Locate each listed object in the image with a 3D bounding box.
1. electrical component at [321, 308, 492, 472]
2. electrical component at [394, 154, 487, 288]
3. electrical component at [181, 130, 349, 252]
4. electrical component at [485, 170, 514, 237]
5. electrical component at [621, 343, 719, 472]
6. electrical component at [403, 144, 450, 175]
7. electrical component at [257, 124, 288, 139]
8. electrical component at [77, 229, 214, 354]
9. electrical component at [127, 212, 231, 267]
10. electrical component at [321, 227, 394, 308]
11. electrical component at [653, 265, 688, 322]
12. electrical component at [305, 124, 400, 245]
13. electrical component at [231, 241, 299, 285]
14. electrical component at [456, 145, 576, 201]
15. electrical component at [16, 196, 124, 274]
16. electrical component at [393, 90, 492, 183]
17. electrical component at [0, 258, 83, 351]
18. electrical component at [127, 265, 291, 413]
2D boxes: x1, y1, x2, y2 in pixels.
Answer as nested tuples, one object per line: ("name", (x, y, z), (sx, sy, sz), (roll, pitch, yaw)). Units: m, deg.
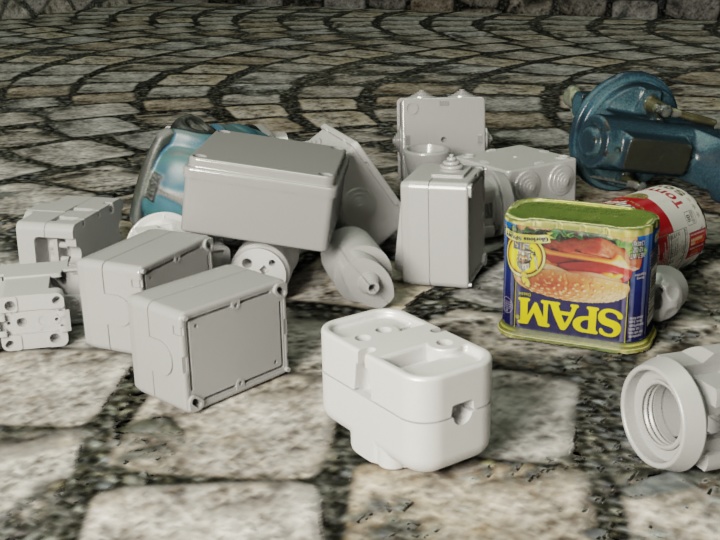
("electrical component", (0.023, 0.064, 0.564), (0.054, 0.059, 0.095), (-13, 22, -33))
("electrical component", (0.061, -0.041, 0.817), (0.061, 0.096, 0.061), (4, 20, 18))
("electrical component", (-0.068, -0.060, 0.796), (0.109, 0.056, 0.108), (9, 19, 2))
("electrical component", (0.097, -0.055, 0.920), (0.057, 0.058, 0.078), (-8, 20, -12))
("electrical component", (0.170, 0.070, 0.543), (0.057, 0.058, 0.078), (-5, 19, -21))
("electrical component", (0.063, -0.088, 1.023), (0.045, 0.055, 0.045), (-1, 19, 0))
("electrical component", (-0.099, -0.130, 1.168), (0.077, 0.047, 0.065), (-6, 19, -15))
("electrical component", (-0.141, 0.011, 0.727), (0.061, 0.061, 0.096), (7, 20, 25))
("electrical component", (-0.142, -0.011, 0.800), (0.078, 0.058, 0.057), (-9, 23, -22))
("electrical component", (0.000, 0.000, 0.782), (0.043, 0.043, 0.081), (-5, 19, -12))
("electrical component", (0.211, 0.013, 0.746), (0.035, 0.035, 0.061), (10, 19, 29))
("electrical component", (-0.011, -0.068, 0.905), (0.048, 0.099, 0.100), (-39, 26, -4))
("electrical component", (-0.071, -0.005, 0.799), (0.045, 0.045, 0.055), (1, 19, 5))
("electrical component", (0.146, -0.084, 1.016), (0.100, 0.048, 0.100), (-13, 21, -29))
("electrical component", (-0.233, -0.025, 0.858), (0.056, 0.050, 0.089), (4, 19, 12))
("electrical component", (0.083, -0.131, 1.084), (0.100, 0.099, 0.048), (-1, 6, 0))
("electrical component", (-0.219, 0.024, 0.726), (0.081, 0.042, 0.063), (-6, 23, -12))
("electrical component", (-0.087, 0.036, 0.649), (0.061, 0.061, 0.096), (15, 25, 40))
